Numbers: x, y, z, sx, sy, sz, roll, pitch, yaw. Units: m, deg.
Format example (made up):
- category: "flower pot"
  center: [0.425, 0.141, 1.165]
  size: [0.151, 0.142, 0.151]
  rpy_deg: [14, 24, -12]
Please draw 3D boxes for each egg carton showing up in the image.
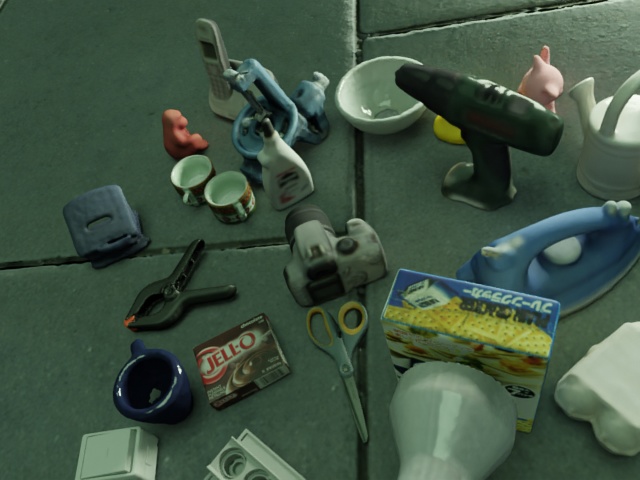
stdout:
- category: "egg carton"
  center: [0.345, 0.163, 0.641]
  size: [0.150, 0.069, 0.107]
  rpy_deg: [-37, 54, -13]

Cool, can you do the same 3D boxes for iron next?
- category: "iron"
  center: [0.306, 0.009, 0.717]
  size: [0.258, 0.142, 0.118]
  rpy_deg: [-23, 52, -2]

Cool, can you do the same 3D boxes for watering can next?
- category: "watering can"
  center: [0.407, -0.154, 0.775]
  size: [0.172, 0.194, 0.101]
  rpy_deg: [30, 67, 31]

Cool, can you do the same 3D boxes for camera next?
- category: "camera"
  center: [0.008, 0.003, 0.824]
  size: [0.143, 0.101, 0.136]
  rpy_deg: [-21, 52, -1]

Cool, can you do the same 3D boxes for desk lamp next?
- category: "desk lamp"
  center: [0.114, 0.248, 0.548]
  size: [0.117, 0.214, 0.203]
  rpy_deg: [9, 58, 20]

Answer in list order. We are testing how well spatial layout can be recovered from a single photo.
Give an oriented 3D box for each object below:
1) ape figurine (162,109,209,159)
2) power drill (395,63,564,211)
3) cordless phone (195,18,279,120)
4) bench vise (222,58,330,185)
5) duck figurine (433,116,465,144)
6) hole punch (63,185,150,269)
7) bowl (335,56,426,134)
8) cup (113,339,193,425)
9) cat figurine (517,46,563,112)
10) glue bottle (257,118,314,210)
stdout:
- category: "ape figurine"
  center: [-0.257, -0.198, 1.044]
  size: [0.076, 0.092, 0.077]
  rpy_deg: [-27, 53, -5]
- category: "power drill"
  center: [0.216, -0.142, 0.807]
  size: [0.228, 0.209, 0.076]
  rpy_deg: [20, 62, 26]
- category: "cordless phone"
  center: [-0.154, -0.306, 1.036]
  size: [0.147, 0.185, 0.094]
  rpy_deg: [19, 62, 26]
- category: "bench vise"
  center: [-0.079, -0.225, 0.936]
  size: [0.121, 0.220, 0.207]
  rpy_deg: [15, 60, 24]
- category: "duck figurine"
  center: [0.235, -0.210, 0.929]
  size: [0.104, 0.086, 0.077]
  rpy_deg: [-1, 55, 14]
- category: "hole punch"
  center: [-0.353, -0.023, 0.943]
  size: [0.108, 0.091, 0.101]
  rpy_deg: [-25, 53, -4]
- category: "bowl"
  center: [0.113, -0.236, 0.986]
  size: [0.167, 0.075, 0.167]
  rpy_deg: [-7, 53, 10]
- category: "cup"
  center: [-0.210, 0.192, 0.748]
  size: [0.092, 0.095, 0.117]
  rpy_deg: [-29, 53, -7]
- category: "cat figurine"
  center: [0.351, -0.251, 0.908]
  size: [0.067, 0.118, 0.128]
  rpy_deg: [8, 57, 20]
- category: "glue bottle"
  center: [-0.063, -0.122, 0.887]
  size: [0.078, 0.173, 0.037]
  rpy_deg: [-33, 53, -10]
